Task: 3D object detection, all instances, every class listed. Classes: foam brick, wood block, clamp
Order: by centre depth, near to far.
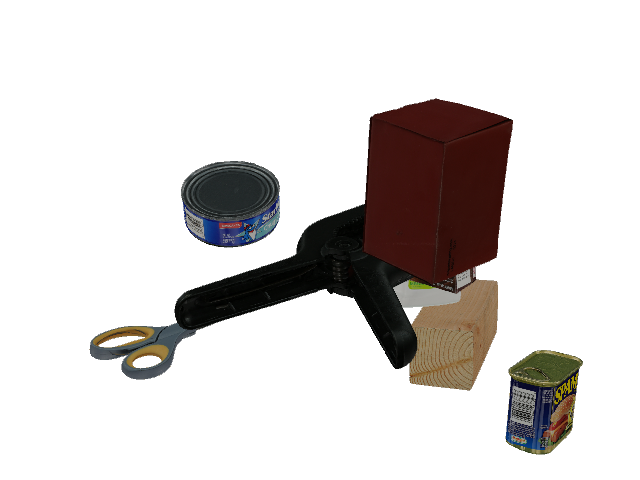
[{"bbox_3d":[0.058,-0.026,0.540,0.052,0.078,0.051,-19,33,-38],"label":"foam brick"},{"bbox_3d":[0.006,0.020,0.740,0.165,0.036,0.209,6,27,17],"label":"clamp"},{"bbox_3d":[0.197,0.131,1.555,0.091,0.090,0.205,4,19,18],"label":"wood block"}]

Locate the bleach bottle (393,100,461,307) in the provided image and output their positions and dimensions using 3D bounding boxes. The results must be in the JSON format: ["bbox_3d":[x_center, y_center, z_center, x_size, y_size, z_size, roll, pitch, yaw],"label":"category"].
[{"bbox_3d":[0.132,-0.046,1.320,0.102,0.251,0.068,-4,17,-17],"label":"bleach bottle"}]

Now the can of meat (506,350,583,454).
[{"bbox_3d":[0.241,0.175,1.159,0.058,0.084,0.101,12,16,31],"label":"can of meat"}]

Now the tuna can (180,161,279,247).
[{"bbox_3d":[-0.078,-0.032,0.934,0.086,0.034,0.086,-1,39,0],"label":"tuna can"}]

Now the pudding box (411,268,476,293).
[{"bbox_3d":[0.105,-0.004,1.095,0.114,0.090,0.039,15,30,42],"label":"pudding box"}]

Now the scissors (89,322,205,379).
[{"bbox_3d":[-0.142,0.104,1.132,0.201,0.016,0.096,-10,31,-26],"label":"scissors"}]
